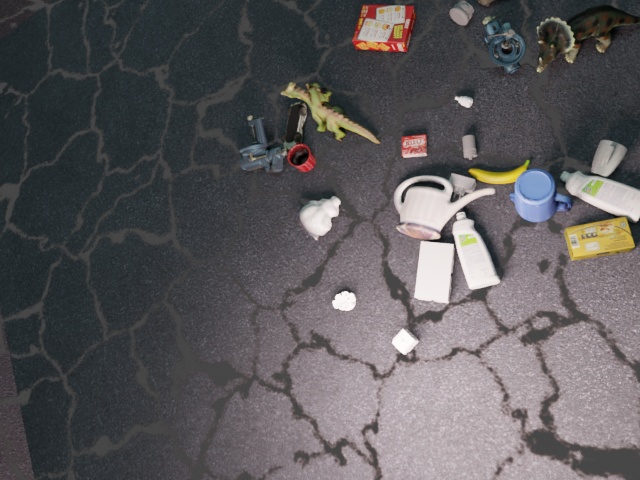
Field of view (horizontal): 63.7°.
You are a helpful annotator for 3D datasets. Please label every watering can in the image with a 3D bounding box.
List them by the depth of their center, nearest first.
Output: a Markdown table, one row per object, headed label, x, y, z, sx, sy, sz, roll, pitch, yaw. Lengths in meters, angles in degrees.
| label | x | y | z | sx | sy | sz | roll | pitch | yaw |
| --- | --- | --- | --- | --- | --- | --- | --- | --- | --- |
| watering can | 0.390 | -0.106 | 1.714 | 0.349 | 0.103 | 0.226 | 11 | 79 | 38 |

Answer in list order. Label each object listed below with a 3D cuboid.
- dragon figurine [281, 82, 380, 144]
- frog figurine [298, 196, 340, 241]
| label | x | y | z | sx | sy | sz | roll | pitch | yaw |
| --- | --- | --- | --- | --- | --- | --- | --- | --- | --- |
| dragon figurine | 0.031 | -0.486 | 1.904 | 0.413 | 0.239 | 0.123 | 26 | 82 | 27 |
| frog figurine | 0.006 | -0.094 | 1.863 | 0.158 | 0.121 | 0.140 | -41 | 46 | 18 |
